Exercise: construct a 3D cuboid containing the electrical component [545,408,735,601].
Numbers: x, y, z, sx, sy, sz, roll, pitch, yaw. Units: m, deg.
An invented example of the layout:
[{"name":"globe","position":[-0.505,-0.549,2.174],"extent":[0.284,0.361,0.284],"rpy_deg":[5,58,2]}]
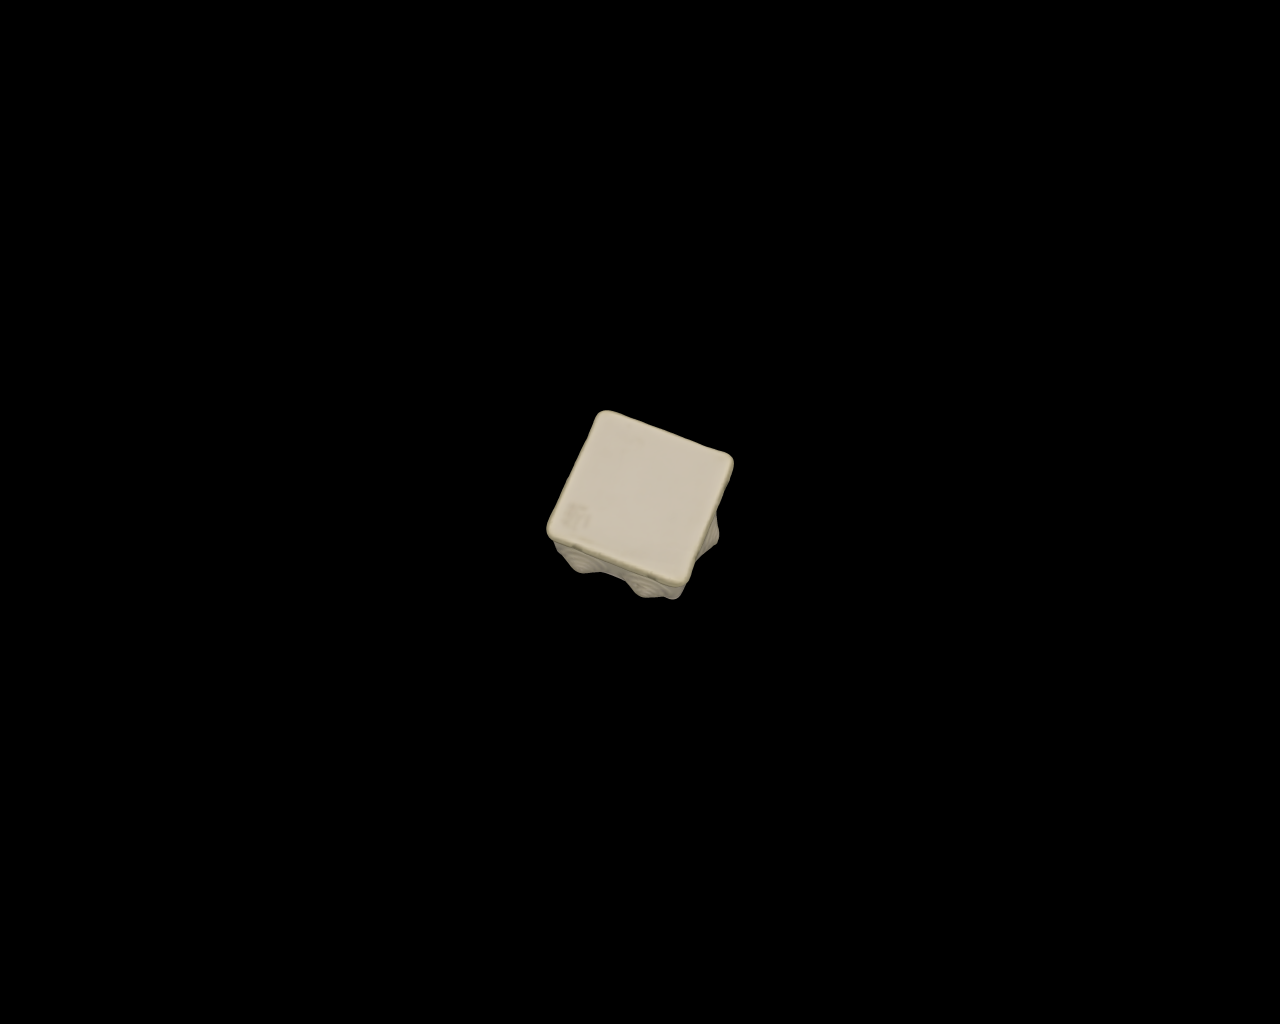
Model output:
[{"name":"electrical component","position":[0.001,-0.003,0.650],"extent":[0.100,0.100,0.048],"rpy_deg":[21,-18,7]}]
